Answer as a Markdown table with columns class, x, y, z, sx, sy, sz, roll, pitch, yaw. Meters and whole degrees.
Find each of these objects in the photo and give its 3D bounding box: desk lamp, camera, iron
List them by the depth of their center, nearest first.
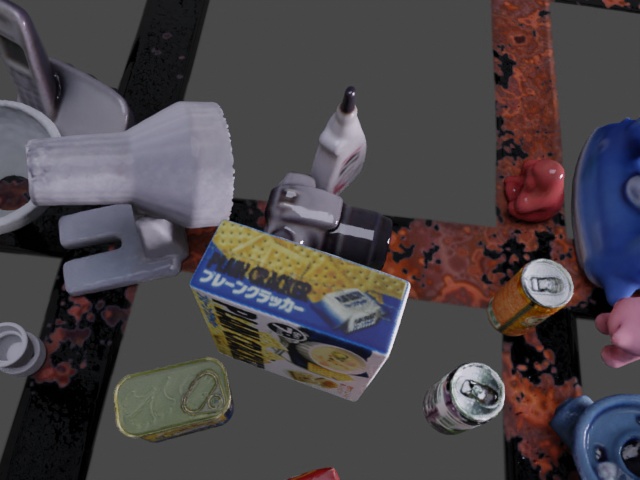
| class | x | y | z | sx | sy | sz | roll | pitch | yaw |
| --- | --- | --- | --- | --- | --- | --- | --- | --- | --- |
| desk lamp | -0.182 | -0.038 | 0.565 | 0.203 | 0.213 | 0.118 | -14 | 67 | -10 |
| camera | 0.006 | 0.002 | 0.622 | 0.136 | 0.101 | 0.143 | 12 | 65 | 2 |
| iron | 0.369 | -0.058 | 0.652 | 0.118 | 0.141 | 0.258 | 2 | 65 | -3 |

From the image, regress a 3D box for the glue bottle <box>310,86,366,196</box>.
| class | x | y | z | sx | sy | sz | roll | pitch | yaw |
| --- | --- | --- | --- | --- | --- | --- | --- | --- | --- |
| glue bottle | 0.024 | -0.109 | 0.634 | 0.037 | 0.173 | 0.078 | 36 | 68 | 13 |

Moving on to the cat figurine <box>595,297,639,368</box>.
| class | x | y | z | sx | sy | sz | roll | pitch | yaw |
| --- | --- | --- | --- | --- | --- | --- | --- | --- | --- |
| cat figurine | 0.349 | 0.093 | 0.595 | 0.128 | 0.118 | 0.067 | 3 | 65 | -2 |

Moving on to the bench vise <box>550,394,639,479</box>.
| class | x | y | z | sx | sy | sz | roll | pitch | yaw |
| --- | --- | --- | --- | --- | --- | --- | --- | --- | --- |
| bench vise | 0.316 | 0.210 | 0.483 | 0.207 | 0.220 | 0.122 | 40 | 69 | 14 |

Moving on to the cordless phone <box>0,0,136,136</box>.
| class | x | y | z | sx | sy | sz | roll | pitch | yaw |
| --- | --- | --- | --- | --- | --- | --- | --- | --- | --- |
| cordless phone | -0.286 | -0.166 | 0.632 | 0.147 | 0.185 | 0.094 | 25 | 66 | 8 |

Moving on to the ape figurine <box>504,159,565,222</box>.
| class | x | y | z | sx | sy | sz | roll | pitch | yaw |
| --- | --- | --- | --- | --- | --- | --- | --- | --- | --- |
| ape figurine | 0.257 | -0.064 | 0.675 | 0.076 | 0.092 | 0.078 | 40 | 69 | 14 |

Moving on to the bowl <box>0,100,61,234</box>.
| class | x | y | z | sx | sy | sz | roll | pitch | yaw |
| --- | --- | --- | --- | --- | --- | --- | --- | --- | --- |
| bowl | -0.362 | -0.069 | 0.643 | 0.167 | 0.075 | 0.167 | 2 | 65 | -3 |
